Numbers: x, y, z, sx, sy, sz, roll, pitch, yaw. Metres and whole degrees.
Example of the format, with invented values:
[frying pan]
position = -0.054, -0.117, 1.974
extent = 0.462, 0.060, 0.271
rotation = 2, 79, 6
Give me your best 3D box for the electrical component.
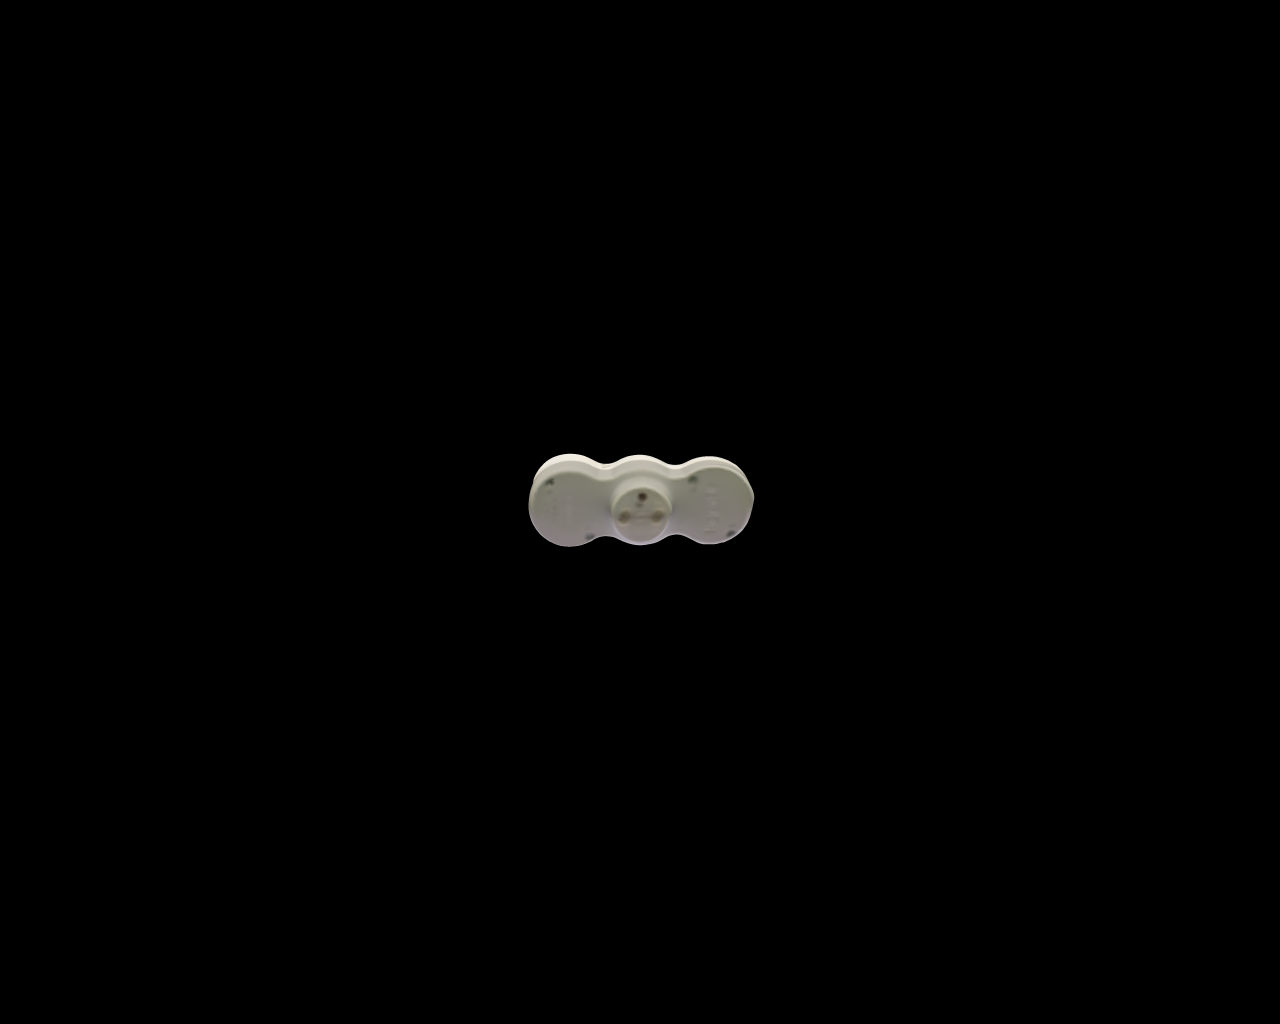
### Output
[electrical component]
position = 0.001, -0.003, 0.650
extent = 0.138, 0.052, 0.074
rotation = 0, 16, 0
